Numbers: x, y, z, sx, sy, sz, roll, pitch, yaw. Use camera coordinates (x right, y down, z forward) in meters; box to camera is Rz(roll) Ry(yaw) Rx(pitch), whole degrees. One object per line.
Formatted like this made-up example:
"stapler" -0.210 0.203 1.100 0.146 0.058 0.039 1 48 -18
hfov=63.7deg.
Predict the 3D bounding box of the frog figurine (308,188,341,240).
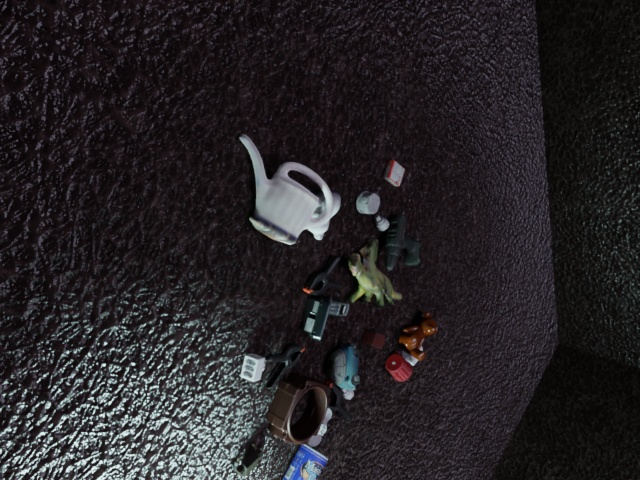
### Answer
"frog figurine" 0.005 -0.080 1.583 0.138 0.122 0.159 -6 92 -68

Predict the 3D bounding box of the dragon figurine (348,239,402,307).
"dragon figurine" 0.208 0.117 1.882 0.410 0.122 0.243 3 89 -58

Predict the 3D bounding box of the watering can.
"watering can" -0.121 -0.125 1.436 0.344 0.104 0.225 31 86 -25
